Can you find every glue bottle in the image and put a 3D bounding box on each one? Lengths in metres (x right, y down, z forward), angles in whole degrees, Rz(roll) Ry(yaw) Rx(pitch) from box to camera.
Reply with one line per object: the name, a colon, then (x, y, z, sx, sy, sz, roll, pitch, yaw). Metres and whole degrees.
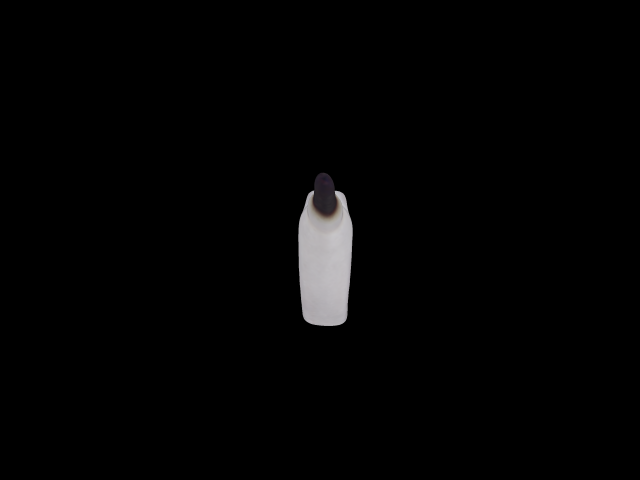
glue bottle: (0.004, 0.001, 0.400, 0.037, 0.173, 0.078, 0, 65, 0)
